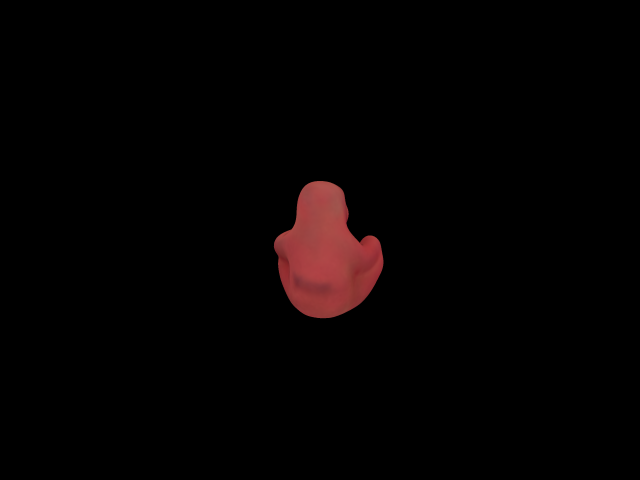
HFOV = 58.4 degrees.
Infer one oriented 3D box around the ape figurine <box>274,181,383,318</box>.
[{"bbox_3d":[0.004,0.001,0.400,0.077,0.092,0.076,12,33,20],"label":"ape figurine"}]
